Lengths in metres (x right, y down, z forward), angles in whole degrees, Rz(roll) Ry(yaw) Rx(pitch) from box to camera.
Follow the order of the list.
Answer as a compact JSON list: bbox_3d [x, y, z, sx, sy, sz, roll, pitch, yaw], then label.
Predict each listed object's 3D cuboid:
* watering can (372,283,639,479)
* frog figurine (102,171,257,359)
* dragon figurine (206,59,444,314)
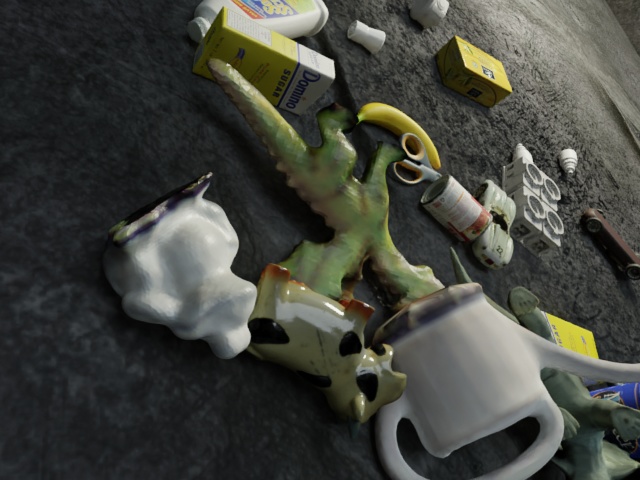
[{"bbox_3d":[0.211,0.150,0.611,0.349,0.228,0.102,-24,-22,-9],"label":"watering can"},{"bbox_3d":[-0.123,0.035,0.495,0.122,0.157,0.140,-19,19,26],"label":"frog figurine"},{"bbox_3d":[0.002,-0.032,0.643,0.407,0.248,0.120,28,-33,-21],"label":"dragon figurine"}]
